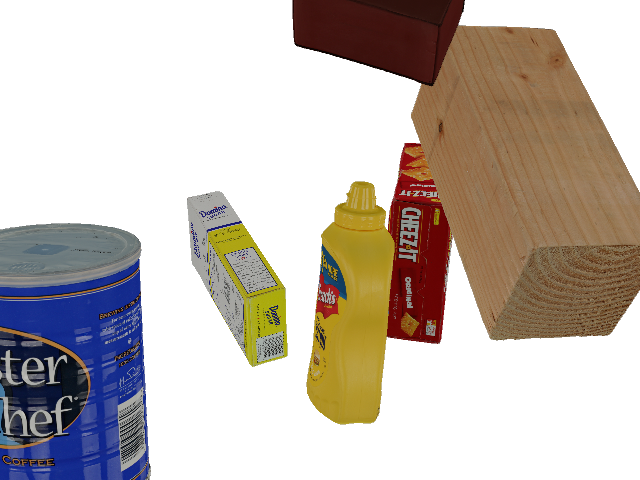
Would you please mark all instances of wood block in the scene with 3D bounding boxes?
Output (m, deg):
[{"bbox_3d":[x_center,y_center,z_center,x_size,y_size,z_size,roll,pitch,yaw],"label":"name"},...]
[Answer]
[{"bbox_3d":[0.135,-0.044,0.712,0.090,0.206,0.091,-1,-41,-15],"label":"wood block"}]

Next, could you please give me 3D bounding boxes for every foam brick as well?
[{"bbox_3d":[0.030,-0.122,0.536,0.078,0.053,0.051,18,-24,11],"label":"foam brick"}]

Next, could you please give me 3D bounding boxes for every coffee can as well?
[{"bbox_3d":[-0.149,0.070,0.596,0.103,0.140,0.103,0,15,0],"label":"coffee can"}]

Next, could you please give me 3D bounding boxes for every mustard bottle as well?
[{"bbox_3d":[0.026,0.046,0.873,0.058,0.192,0.096,1,18,-13],"label":"mustard bottle"}]

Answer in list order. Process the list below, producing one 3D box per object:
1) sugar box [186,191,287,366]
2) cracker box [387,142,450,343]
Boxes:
[{"bbox_3d":[-0.085,0.035,1.075,0.048,0.093,0.176,-13,41,-17],"label":"sugar box"},{"bbox_3d":[0.114,-0.004,1.218,0.072,0.164,0.213,5,22,7],"label":"cracker box"}]
